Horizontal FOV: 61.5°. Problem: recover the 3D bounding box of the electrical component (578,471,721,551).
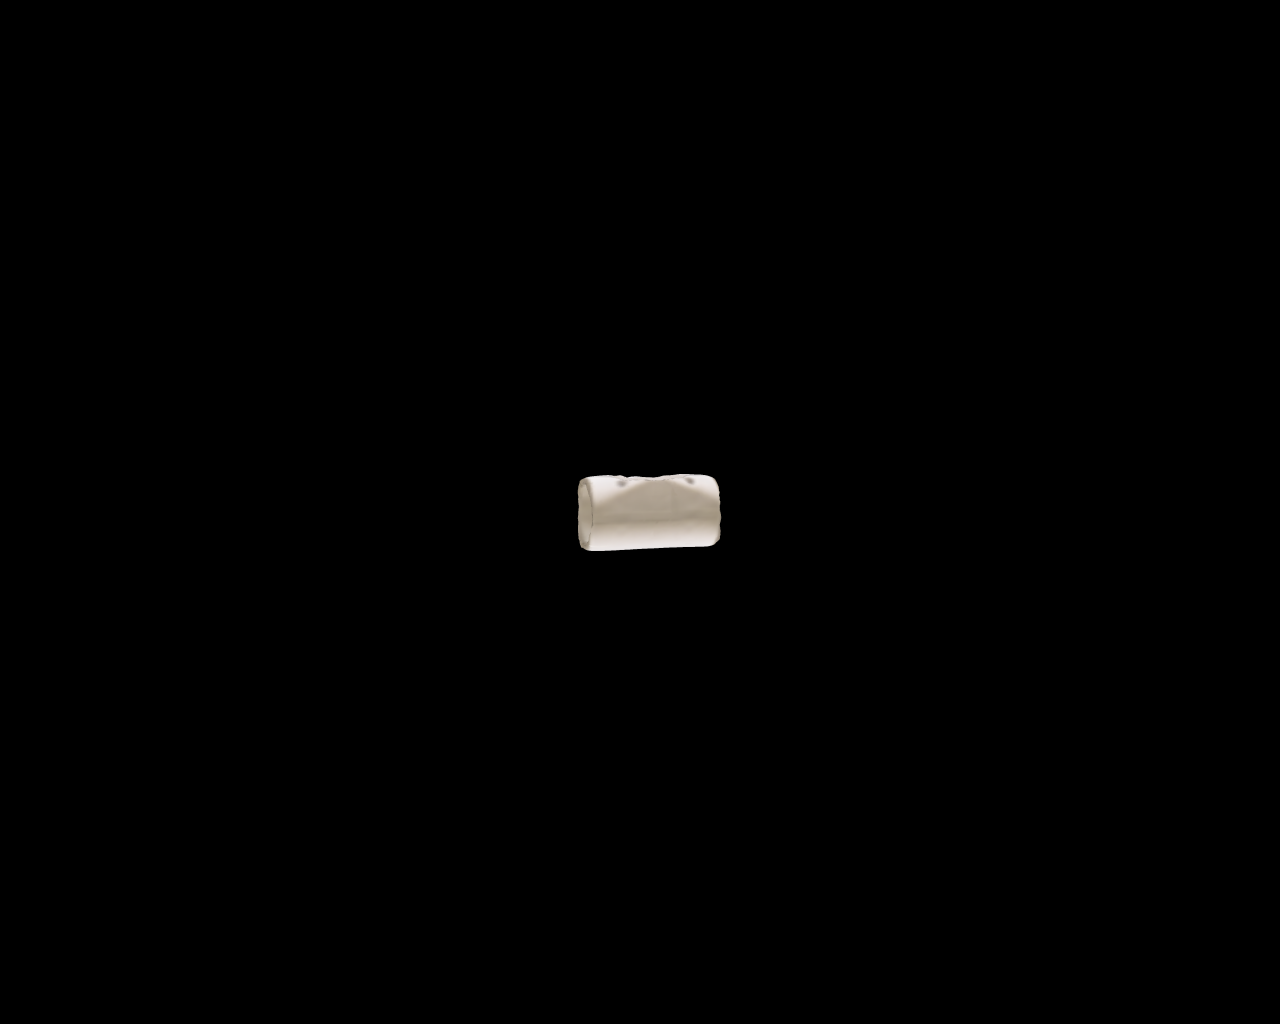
[{"bbox_3d":[0.001,-0.003,0.650,0.077,0.044,0.079,-2,8,-14],"label":"electrical component"}]
